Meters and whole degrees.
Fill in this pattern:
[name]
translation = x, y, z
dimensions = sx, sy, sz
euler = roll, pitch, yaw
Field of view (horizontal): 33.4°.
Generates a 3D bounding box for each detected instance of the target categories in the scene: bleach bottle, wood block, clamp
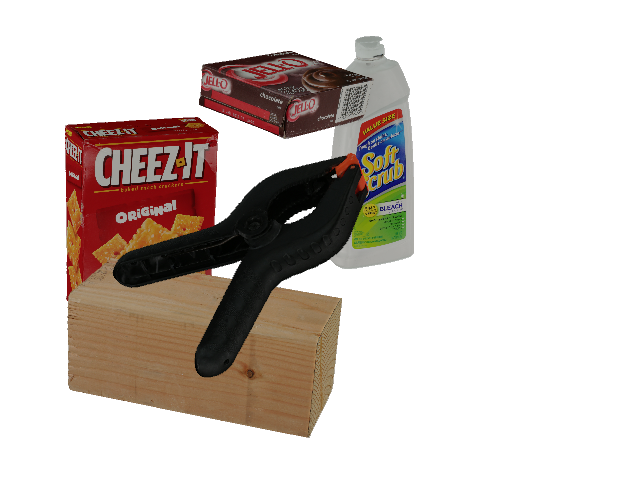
[bleach bottle]
translation = 0.052, -0.098, 1.182
dimensions = 0.102, 0.251, 0.068
euler = -10, 24, -13
[wood block]
translation = -0.095, 0.086, 0.883
dimensions = 0.206, 0.091, 0.090
euler = 10, 22, 11
[clamp]
translation = -0.036, 0.010, 0.660
dimensions = 0.171, 0.120, 0.039
euler = -32, -38, -6

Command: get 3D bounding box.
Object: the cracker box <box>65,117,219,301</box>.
[cracker box]
translation = -0.205, -0.027, 1.229
dimensions = 0.163, 0.214, 0.072
euler = -8, 25, -30

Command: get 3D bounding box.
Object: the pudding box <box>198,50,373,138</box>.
[pudding box]
translation = -0.027, -0.118, 0.847
dimensions = 0.090, 0.039, 0.113
euler = 25, 26, 30
